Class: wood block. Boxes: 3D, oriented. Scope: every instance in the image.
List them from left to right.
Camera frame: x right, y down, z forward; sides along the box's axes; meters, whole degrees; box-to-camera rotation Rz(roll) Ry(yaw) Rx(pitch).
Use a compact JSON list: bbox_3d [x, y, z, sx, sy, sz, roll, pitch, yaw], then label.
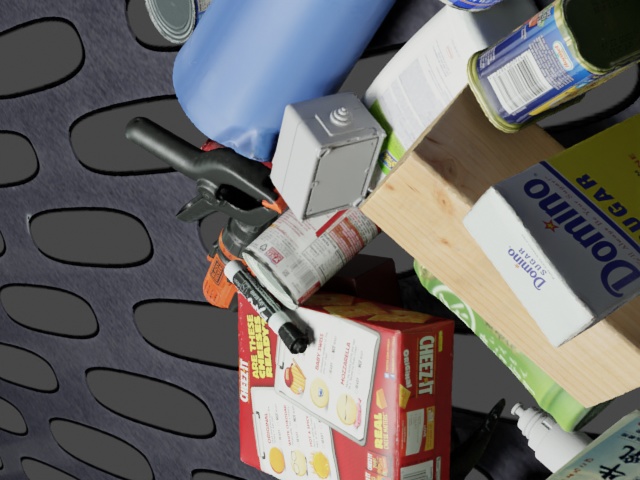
[{"bbox_3d":[0.141,0.003,0.704,0.206,0.090,0.090,41,150,-1],"label":"wood block"}]

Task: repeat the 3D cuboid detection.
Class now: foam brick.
[{"bbox_3d":[0.030,0.045,0.978,0.078,0.051,0.053,9,117,50],"label":"foam brick"}]

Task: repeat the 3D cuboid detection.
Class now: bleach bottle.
[{"bbox_3d":[0.074,-0.101,0.813,0.251,0.068,0.102,-30,86,58],"label":"bleach bottle"}]

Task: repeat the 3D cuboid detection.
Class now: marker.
[{"bbox_3d":[-0.046,0.057,0.910,0.121,0.020,0.020,45,143,41],"label":"marker"}]

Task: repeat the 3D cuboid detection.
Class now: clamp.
[{"bbox_3d":[-0.095,-0.057,0.921,0.172,0.039,0.120,4,143,44],"label":"clamp"}]

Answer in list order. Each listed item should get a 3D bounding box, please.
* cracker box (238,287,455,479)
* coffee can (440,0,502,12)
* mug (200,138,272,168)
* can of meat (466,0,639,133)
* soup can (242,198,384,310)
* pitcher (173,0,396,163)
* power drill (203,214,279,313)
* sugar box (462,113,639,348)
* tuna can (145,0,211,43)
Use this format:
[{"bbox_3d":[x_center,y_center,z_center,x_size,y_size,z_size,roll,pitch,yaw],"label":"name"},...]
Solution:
[{"bbox_3d":[0.017,0.133,0.914,0.214,0.071,0.164,10,102,51],"label":"cracker box"},{"bbox_3d":[0.126,-0.208,0.635,0.141,0.102,0.103,-16,98,56],"label":"coffee can"},{"bbox_3d":[-0.057,-0.066,0.984,0.081,0.093,0.117,56,136,4],"label":"mug"},{"bbox_3d":[0.155,-0.117,0.659,0.084,0.101,0.057,-31,86,54],"label":"can of meat"},{"bbox_3d":[-0.006,0.001,0.891,0.068,0.102,0.068,45,168,12],"label":"soup can"},{"bbox_3d":[-0.016,-0.190,0.832,0.149,0.144,0.243,46,140,4],"label":"pitcher"},{"bbox_3d":[-0.041,0.060,1.080,0.188,0.057,0.185,54,147,19],"label":"power drill"},{"bbox_3d":[0.178,-0.017,0.625,0.093,0.175,0.048,55,146,14],"label":"sugar box"},{"bbox_3d":[-0.133,-0.235,1.027,0.086,0.033,0.086,31,134,39],"label":"tuna can"}]
